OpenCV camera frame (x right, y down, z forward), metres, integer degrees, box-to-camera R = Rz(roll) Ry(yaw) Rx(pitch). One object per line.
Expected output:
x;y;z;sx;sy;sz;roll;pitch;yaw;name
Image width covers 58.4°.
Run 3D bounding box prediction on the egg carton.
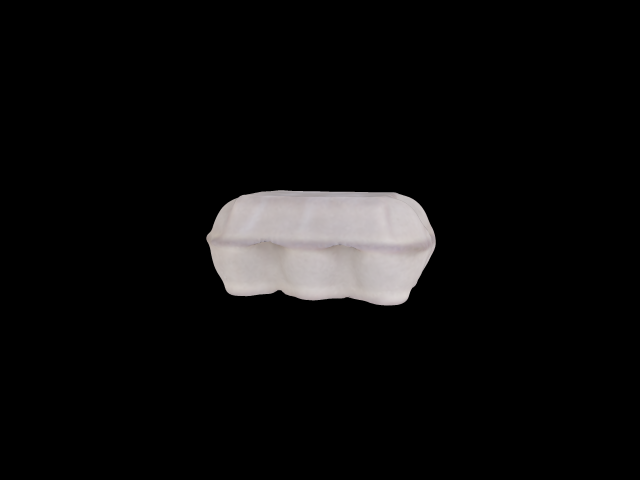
0.004;0.001;0.400;0.150;0.069;0.107;2;7;14;egg carton
